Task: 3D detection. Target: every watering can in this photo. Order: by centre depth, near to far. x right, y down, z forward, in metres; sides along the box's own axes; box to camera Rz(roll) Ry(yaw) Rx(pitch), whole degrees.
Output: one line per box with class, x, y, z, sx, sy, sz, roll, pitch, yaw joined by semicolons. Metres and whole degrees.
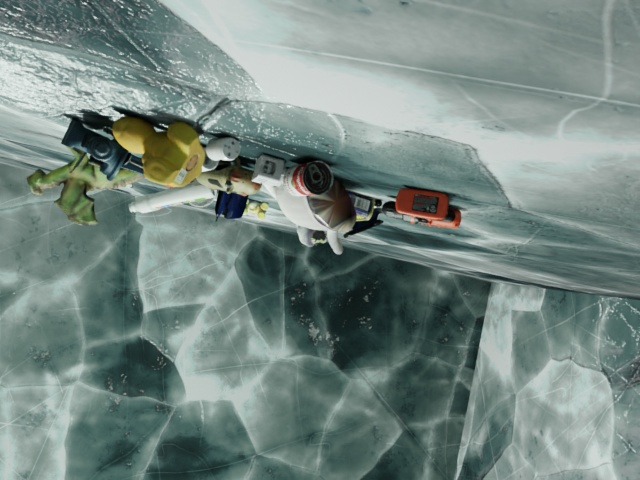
watering can;0.004;-0.063;1.244;0.343;0.105;0.225;42;160;-32

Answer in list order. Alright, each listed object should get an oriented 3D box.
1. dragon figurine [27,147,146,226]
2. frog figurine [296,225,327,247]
dragon figurine;-0.661;-0.157;1.522;0.410;0.245;0.121;15;169;-2
frog figurine;-0.058;-0.046;2.052;0.160;0.124;0.134;20;148;41
